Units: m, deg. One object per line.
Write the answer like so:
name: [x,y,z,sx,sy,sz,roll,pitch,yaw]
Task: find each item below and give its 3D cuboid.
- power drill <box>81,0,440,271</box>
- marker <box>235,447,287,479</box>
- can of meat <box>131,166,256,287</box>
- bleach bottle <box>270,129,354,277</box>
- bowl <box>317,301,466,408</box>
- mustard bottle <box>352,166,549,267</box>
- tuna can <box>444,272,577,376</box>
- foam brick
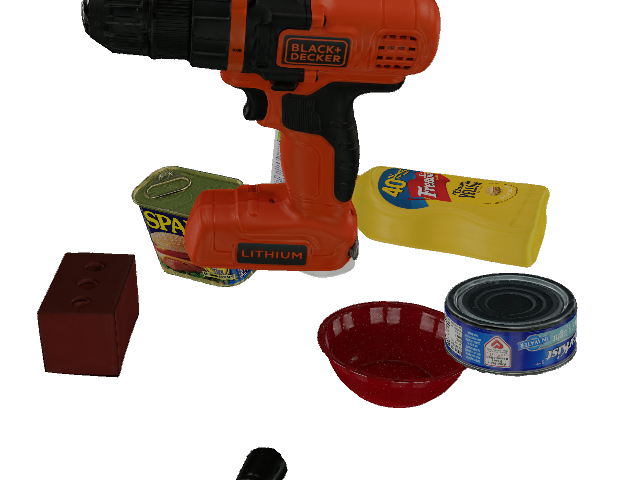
power drill: [-0.037,-0.064,0.598,0.184,0.057,0.188,3,-44,-6]
marker: [-0.039,0.119,0.420,0.020,0.020,0.121,0,23,19]
can of meat: [-0.107,-0.011,0.942,0.102,0.084,0.057,13,45,31]
bleach bottle: [-0.004,-0.094,1.130,0.103,0.251,0.067,20,23,39]
bowl: [0.076,0.122,1.084,0.162,0.055,0.162,2,25,-1]
mustard bottle: [0.091,-0.026,0.898,0.192,0.058,0.096,9,30,17]
tuna can: [0.123,0.052,0.691,0.086,0.034,0.086,-3,22,1]
foam brick: [-0.159,0.050,0.739,0.053,0.051,0.078,2,31,0]
